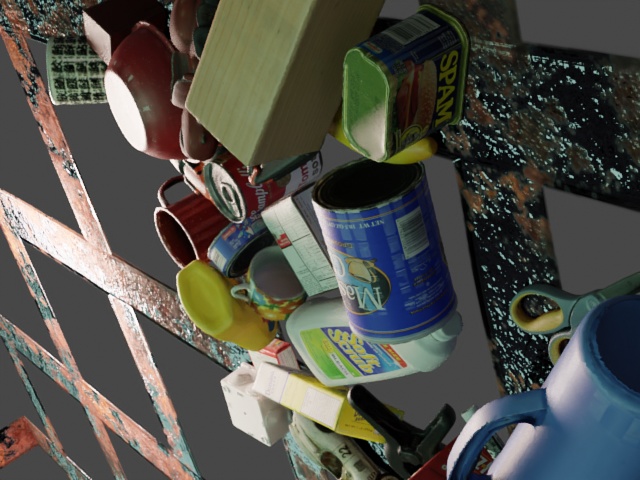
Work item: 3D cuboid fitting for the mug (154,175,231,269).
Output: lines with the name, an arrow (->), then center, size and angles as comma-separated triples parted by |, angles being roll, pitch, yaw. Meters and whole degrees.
mug -> -0.147, -0.027, 1.288 | 0.117, 0.081, 0.093 | 54, 153, 8

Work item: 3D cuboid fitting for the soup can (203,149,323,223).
soup can -> -0.056, -0.070, 1.067 | 0.069, 0.102, 0.068 | 40, 148, 31

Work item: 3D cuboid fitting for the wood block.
wood block -> -0.021, -0.171, 0.840 | 0.090, 0.090, 0.206 | 44, 129, 26

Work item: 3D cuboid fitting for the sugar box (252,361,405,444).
sugar box -> 0.007, 0.187, 1.246 | 0.176, 0.093, 0.048 | 18, 89, 54

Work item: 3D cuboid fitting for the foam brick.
foam brick -> -0.216, -0.237, 1.188 | 0.053, 0.078, 0.051 | 45, 149, 24

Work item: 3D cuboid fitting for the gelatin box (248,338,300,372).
gelatin box -> -0.054, 0.170, 1.397 | 0.073, 0.030, 0.089 | 13, 129, 53

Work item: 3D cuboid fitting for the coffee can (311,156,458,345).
coffee can -> 0.059, 0.008, 0.954 | 0.103, 0.102, 0.140 | 21, 135, 50

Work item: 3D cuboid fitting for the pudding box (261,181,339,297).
pudding box -> -0.008, 0.001, 1.132 | 0.113, 0.039, 0.090 | 58, 153, -5

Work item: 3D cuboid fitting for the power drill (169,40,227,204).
power drill -> -0.134, -0.134, 1.186 | 0.185, 0.057, 0.188 | 43, 152, 27

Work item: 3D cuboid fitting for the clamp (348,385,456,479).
clamp -> 0.109, 0.219, 1.146 | 0.120, 0.039, 0.171 | 7, 141, 39

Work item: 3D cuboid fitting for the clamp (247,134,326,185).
clamp -> -0.026, -0.145, 0.946 | 0.165, 0.036, 0.210 | 49, 129, 26

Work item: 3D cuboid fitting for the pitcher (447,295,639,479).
pitcher -> 0.206, 0.152, 0.821 | 0.145, 0.149, 0.243 | 45, 147, 27

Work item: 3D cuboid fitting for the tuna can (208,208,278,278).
tuna can -> -0.084, 0.004, 1.210 | 0.034, 0.086, 0.086 | 48, 152, 16

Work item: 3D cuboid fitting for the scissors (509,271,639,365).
scissors -> 0.222, 0.066, 0.837 | 0.096, 0.016, 0.202 | 61, 153, -9

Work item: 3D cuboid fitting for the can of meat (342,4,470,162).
can of meat -> 0.065, -0.120, 0.831 | 0.057, 0.083, 0.102 | 39, 147, 33

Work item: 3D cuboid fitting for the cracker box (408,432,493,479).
cracker box -> 0.098, 0.320, 1.095 | 0.072, 0.213, 0.164 | 38, 147, 32

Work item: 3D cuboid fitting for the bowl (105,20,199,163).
bowl -> -0.182, -0.146, 1.127 | 0.162, 0.055, 0.162 | 46, 151, 35

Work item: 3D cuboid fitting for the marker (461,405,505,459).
marker -> 0.183, 0.218, 1.059 | 0.121, 0.020, 0.020 | 54, 153, 7

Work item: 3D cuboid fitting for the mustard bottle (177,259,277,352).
mustard bottle -> -0.098, 0.087, 1.284 | 0.096, 0.058, 0.191 | 54, -173, 24

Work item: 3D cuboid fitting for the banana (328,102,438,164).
banana -> 0.026, -0.117, 0.952 | 0.198, 0.037, 0.070 | 44, 151, 25

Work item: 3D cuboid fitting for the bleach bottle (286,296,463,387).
bleach bottle -> 0.060, 0.093, 1.090 | 0.102, 0.068, 0.251 | 58, 151, -5
